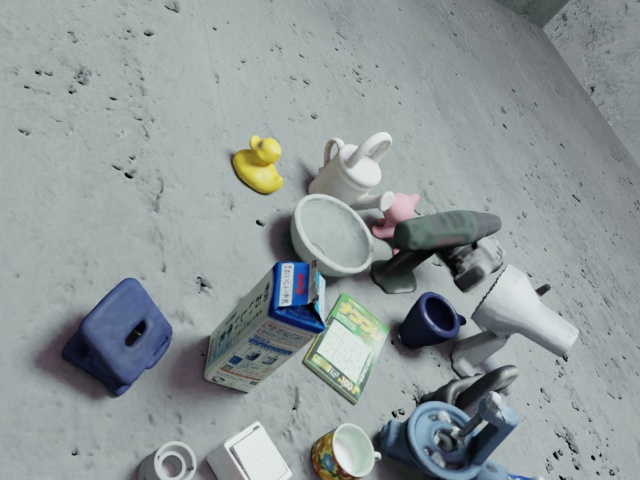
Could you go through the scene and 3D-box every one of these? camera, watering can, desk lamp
[{"bbox_3d":[0.333,0.019,1.260,0.137,0.100,0.143,48,39,6],"label":"camera"},{"bbox_3d":[0.074,-0.128,1.096,0.173,0.193,0.101,43,39,-1],"label":"watering can"},{"bbox_3d":[0.340,0.173,1.041,0.203,0.213,0.118,47,39,4],"label":"desk lamp"}]

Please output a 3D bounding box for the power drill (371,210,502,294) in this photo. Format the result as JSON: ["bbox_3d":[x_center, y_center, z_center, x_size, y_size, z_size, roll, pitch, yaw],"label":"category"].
[{"bbox_3d":[0.203,0.016,1.068,0.230,0.208,0.075,-1,56,-41],"label":"power drill"}]

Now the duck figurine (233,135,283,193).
[{"bbox_3d":[-0.100,-0.144,1.046,0.104,0.086,0.078,47,39,4],"label":"duck figurine"}]

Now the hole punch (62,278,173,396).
[{"bbox_3d":[-0.235,0.115,0.697,0.101,0.091,0.109,39,39,-6],"label":"hole punch"}]

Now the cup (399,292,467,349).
[{"bbox_3d":[0.197,0.155,1.029,0.118,0.094,0.091,12,49,-33],"label":"cup"}]

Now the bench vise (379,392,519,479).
[{"bbox_3d":[0.222,0.293,0.830,0.208,0.219,0.121,24,43,-23],"label":"bench vise"}]

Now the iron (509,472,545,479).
[{"bbox_3d":[0.353,0.443,0.870,0.119,0.141,0.258,-22,72,-48],"label":"iron"}]

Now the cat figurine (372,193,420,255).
[{"bbox_3d":[0.167,-0.041,1.158,0.128,0.117,0.067,43,39,-1],"label":"cat figurine"}]

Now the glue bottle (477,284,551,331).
[{"bbox_3d":[0.395,0.137,1.151,0.078,0.173,0.037,49,39,7],"label":"glue bottle"}]

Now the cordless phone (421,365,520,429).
[{"bbox_3d":[0.272,0.254,0.934,0.148,0.184,0.094,-4,58,-42],"label":"cordless phone"}]

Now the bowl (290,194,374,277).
[{"bbox_3d":[0.009,0.004,1.018,0.168,0.074,0.167,23,43,-24],"label":"bowl"}]
